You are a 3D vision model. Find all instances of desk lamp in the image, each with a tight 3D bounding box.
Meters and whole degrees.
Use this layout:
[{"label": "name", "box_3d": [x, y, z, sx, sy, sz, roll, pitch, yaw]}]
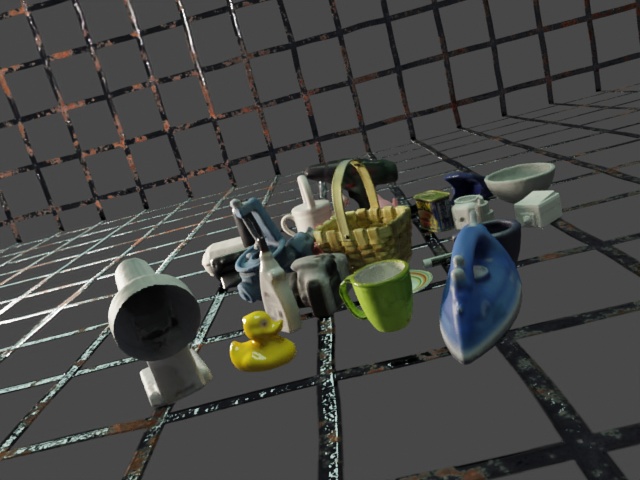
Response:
[{"label": "desk lamp", "box_3d": [-0.245, 0.136, 0.858, 0.118, 0.214, 0.202, -21, 16, -22]}]

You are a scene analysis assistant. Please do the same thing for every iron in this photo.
[{"label": "iron", "box_3d": [0.221, 0.055, 0.836, 0.118, 0.141, 0.259, -8, 16, 25]}]

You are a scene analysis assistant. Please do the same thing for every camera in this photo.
[{"label": "camera", "box_3d": [-0.024, 0.077, 1.083, 0.136, 0.101, 0.143, -9, 16, 22]}]

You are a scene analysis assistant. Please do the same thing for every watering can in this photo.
[{"label": "watering can", "box_3d": [-0.013, -0.073, 1.448, 0.173, 0.194, 0.100, -22, 16, -24]}]

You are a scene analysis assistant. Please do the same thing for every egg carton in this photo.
[{"label": "egg carton", "box_3d": [-0.231, 0.039, 1.499, 0.150, 0.069, 0.107, -15, 14, 0]}]

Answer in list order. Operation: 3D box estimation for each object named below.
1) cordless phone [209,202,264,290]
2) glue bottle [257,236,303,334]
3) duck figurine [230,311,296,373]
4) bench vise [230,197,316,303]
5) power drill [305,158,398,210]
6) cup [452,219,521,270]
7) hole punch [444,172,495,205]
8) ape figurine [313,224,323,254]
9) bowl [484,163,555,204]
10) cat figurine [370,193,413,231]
[{"label": "cordless phone", "box_3d": [-0.194, 0.010, 1.338, 0.147, 0.185, 0.094, -17, 15, -5]}, {"label": "glue bottle", "box_3d": [-0.079, 0.076, 0.999, 0.037, 0.173, 0.077, -25, 17, -32]}, {"label": "duck figurine", "box_3d": [-0.096, 0.154, 0.898, 0.104, 0.086, 0.077, -12, 15, 13]}, {"label": "bench vise", "box_3d": [-0.107, 0.000, 1.218, 0.121, 0.220, 0.208, -3, 19, 40]}, {"label": "power drill", "box_3d": [0.093, -0.110, 1.452, 0.229, 0.208, 0.075, -13, 15, 9]}, {"label": "cup", "box_3d": [0.290, 0.022, 0.983, 0.117, 0.095, 0.092, -7, 17, 29]}, {"label": "hole punch", "box_3d": [0.395, -0.146, 1.516, 0.101, 0.091, 0.108, -26, 18, -36]}, {"label": "ape figurine", "box_3d": [0.012, 0.005, 1.336, 0.078, 0.092, 0.076, -16, 15, -3]}, {"label": "bowl", "box_3d": [0.492, -0.133, 1.400, 0.167, 0.075, 0.167, -14, 14, 4]}, {"label": "cat figurine", "box_3d": [0.162, -0.061, 1.380, 0.067, 0.118, 0.128, -4, 18, 35]}]
